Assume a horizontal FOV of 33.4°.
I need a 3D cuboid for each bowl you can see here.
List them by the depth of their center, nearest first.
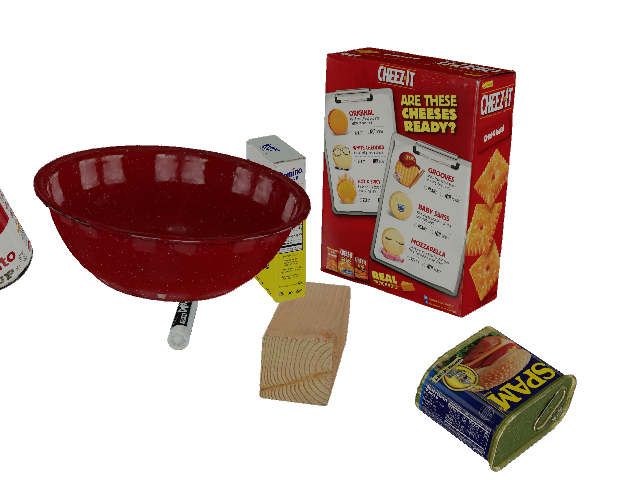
[{"bbox_3d":[-0.089,-0.007,0.635,0.162,0.055,0.162,7,21,-3],"label":"bowl"}]

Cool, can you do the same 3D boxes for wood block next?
[{"bbox_3d":[-0.017,0.132,1.428,0.091,0.090,0.206,6,18,6],"label":"wood block"}]

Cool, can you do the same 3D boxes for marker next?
[{"bbox_3d":[-0.126,0.067,1.000,0.020,0.020,0.121,0,21,0],"label":"marker"}]

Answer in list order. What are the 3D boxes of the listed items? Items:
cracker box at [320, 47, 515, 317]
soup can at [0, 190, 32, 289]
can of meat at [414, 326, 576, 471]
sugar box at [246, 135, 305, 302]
[{"bbox_3d":[0.085,-0.057,0.967,0.164,0.214,0.071,17,25,36],"label":"cracker box"},{"bbox_3d":[-0.281,-0.014,0.855,0.068,0.068,0.102,0,-41,14],"label":"soup can"},{"bbox_3d":[0.138,0.122,0.850,0.101,0.057,0.084,-26,46,-37],"label":"can of meat"},{"bbox_3d":[-0.052,-0.026,1.252,0.048,0.176,0.093,-13,26,-21],"label":"sugar box"}]
